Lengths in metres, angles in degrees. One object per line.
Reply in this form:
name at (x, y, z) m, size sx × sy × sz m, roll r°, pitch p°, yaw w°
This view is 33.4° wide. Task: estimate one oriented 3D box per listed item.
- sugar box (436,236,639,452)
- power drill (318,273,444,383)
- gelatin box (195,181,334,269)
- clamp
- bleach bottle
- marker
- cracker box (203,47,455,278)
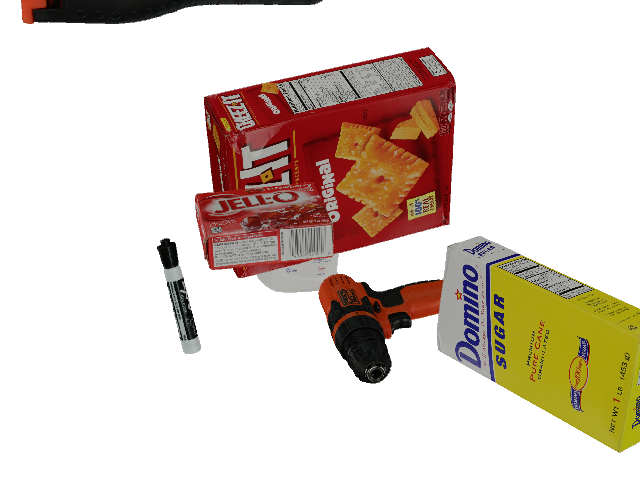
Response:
sugar box at (0.162, 0.070, 0.776) m, size 0.048 × 0.093 × 0.176 m, roll -16°, pitch 29°, yaw -40°
power drill at (0.101, 0.083, 1.134) m, size 0.187 × 0.057 × 0.184 m, roll -6°, pitch 28°, yaw -11°
gelatin box at (-0.041, -0.012, 0.750) m, size 0.089 × 0.030 × 0.073 m, roll -6°, pitch 27°, yaw -9°
clamp at (-0.092, -0.154, 0.615) m, size 0.171 × 0.039 × 0.120 m, roll -9°, pitch 24°, yaw -24°
bleach bottle at (-0.013, -0.066, 1.259) m, size 0.102 × 0.251 × 0.068 m, roll -3°, pitch 22°, yaw -30°
marker at (-0.143, 0.056, 1.076) m, size 0.020 × 0.121 × 0.020 m, roll -11°, pitch 16°, yaw 3°
cracker box at (0.013, -0.067, 0.959) m, size 0.213 × 0.164 × 0.072 m, roll -15°, pitch 42°, yaw -15°
